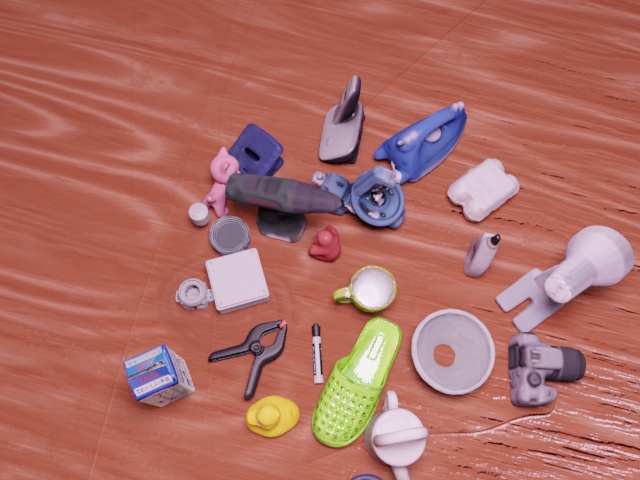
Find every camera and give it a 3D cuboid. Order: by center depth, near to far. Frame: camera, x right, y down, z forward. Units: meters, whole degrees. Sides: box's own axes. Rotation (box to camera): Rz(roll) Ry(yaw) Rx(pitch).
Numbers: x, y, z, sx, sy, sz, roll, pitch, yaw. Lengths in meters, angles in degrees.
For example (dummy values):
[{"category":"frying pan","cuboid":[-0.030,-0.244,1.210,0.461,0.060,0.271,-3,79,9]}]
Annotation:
[{"category":"camera","cuboid":[0.454,0.259,1.136,0.137,0.101,0.143,5,71,-1]}]

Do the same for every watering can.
[{"category":"watering can","cuboid":[0.143,0.364,1.034,0.101,0.194,0.172,-27,74,-11]}]

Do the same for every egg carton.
[{"category":"egg carton","cuboid":[0.362,-0.112,1.274,0.150,0.069,0.107,-37,77,-14]}]

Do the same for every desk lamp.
[{"category":"desk lamp","cuboid":[0.486,0.081,1.138,0.203,0.213,0.118,-34,76,-13]}]

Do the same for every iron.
[{"category":"iron","cuboid":[0.249,-0.243,1.274,0.258,0.141,0.118,-37,77,-14]}]

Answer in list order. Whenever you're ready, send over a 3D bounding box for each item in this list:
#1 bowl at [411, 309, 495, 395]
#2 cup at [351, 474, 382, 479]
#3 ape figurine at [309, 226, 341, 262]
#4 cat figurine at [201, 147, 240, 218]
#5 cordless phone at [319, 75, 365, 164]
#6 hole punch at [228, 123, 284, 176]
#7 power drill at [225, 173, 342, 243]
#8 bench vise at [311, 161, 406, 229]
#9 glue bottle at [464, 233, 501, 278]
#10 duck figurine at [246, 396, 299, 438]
[{"category":"bowl","cuboid":[0.259,0.227,1.150,0.167,0.075,0.167,1,71,-3]},{"category":"cup","cuboid":[0.088,0.485,1.043,0.092,0.095,0.117,-29,75,-12]},{"category":"ape figurine","cuboid":[0.011,0.004,1.204,0.078,0.092,0.076,-31,75,-12]},{"category":"cat figurine","cuboid":[-0.211,-0.127,1.223,0.067,0.118,0.128,22,71,5]},{"category":"cordless phone","cuboid":[0.052,-0.260,1.246,0.094,0.185,0.147,8,71,0]},{"category":"hole punch","cuboid":[-0.141,-0.184,1.260,0.108,0.091,0.101,38,74,10]},{"category":"power drill","cuboid":[-0.073,-0.067,1.162,0.229,0.208,0.076,14,71,2]},{"category":"bench vise","cuboid":[0.085,-0.095,1.174,0.207,0.220,0.121,3,71,-2]},{"category":"glue bottle","cuboid":[0.338,0.020,1.173,0.037,0.173,0.078,11,71,1]},{"category":"duck figurine","cuboid":[-0.091,0.335,1.089,0.104,0.086,0.077,-5,71,-5]}]
